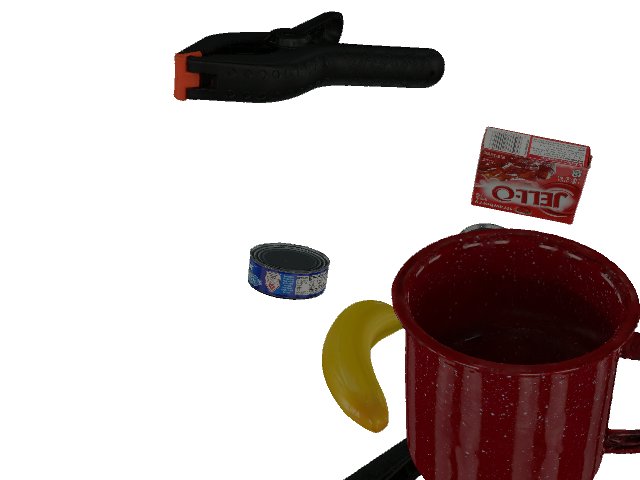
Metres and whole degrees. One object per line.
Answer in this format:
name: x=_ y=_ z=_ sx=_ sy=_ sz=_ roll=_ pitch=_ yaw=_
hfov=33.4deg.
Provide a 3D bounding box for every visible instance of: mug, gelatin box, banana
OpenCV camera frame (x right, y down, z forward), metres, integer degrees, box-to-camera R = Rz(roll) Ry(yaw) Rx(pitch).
mug: x=0.087 y=0.055 z=0.424 sx=0.117 sy=0.081 sz=0.093 roll=7 pitch=34 yaw=14
gelatin box: x=0.176 y=-0.053 z=0.895 sx=0.089 sy=0.030 sz=0.073 roll=13 pitch=-36 yaw=9
banana: x=0.035 y=0.087 z=0.833 sx=0.070 sy=0.037 sz=0.197 roll=6 pitch=22 yaw=13

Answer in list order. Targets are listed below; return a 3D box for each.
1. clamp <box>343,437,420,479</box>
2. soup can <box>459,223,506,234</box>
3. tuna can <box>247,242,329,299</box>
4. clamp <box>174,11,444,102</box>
clamp: x=0.002 y=0.174 z=0.646 sx=0.210 sy=0.036 sz=0.164 roll=-5 pitch=29 yaw=4
soup can: x=0.189 y=0.041 z=1.232 sx=0.068 sy=0.102 sz=0.068 roll=-1 pitch=38 yaw=0
tuna can: x=-0.034 y=0.032 z=1.137 sx=0.086 sy=0.034 sz=0.086 roll=7 pitch=18 yaw=-3
clamp: x=-0.020 y=-0.118 z=0.681 sx=0.171 sy=0.039 sz=0.120 roll=-7 pitch=22 yaw=-27
